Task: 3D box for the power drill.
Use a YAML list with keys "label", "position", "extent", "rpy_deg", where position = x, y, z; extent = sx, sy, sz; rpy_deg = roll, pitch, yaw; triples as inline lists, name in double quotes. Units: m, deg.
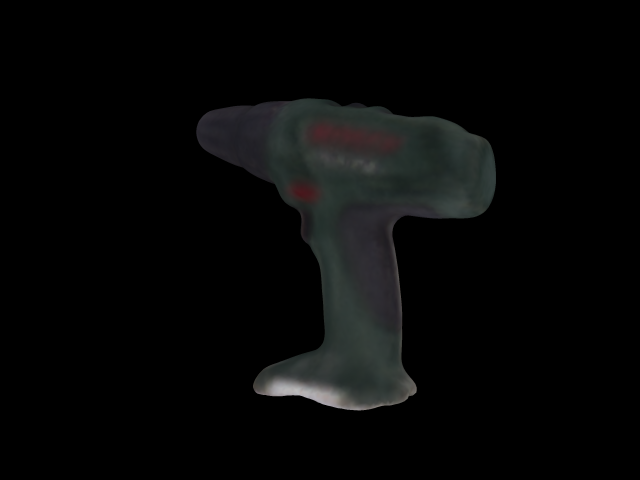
- label: "power drill"
  position: [0.004, 0.001, 0.400]
  extent: [0.228, 0.208, 0.076]
  rpy_deg: [0, 0, 29]
